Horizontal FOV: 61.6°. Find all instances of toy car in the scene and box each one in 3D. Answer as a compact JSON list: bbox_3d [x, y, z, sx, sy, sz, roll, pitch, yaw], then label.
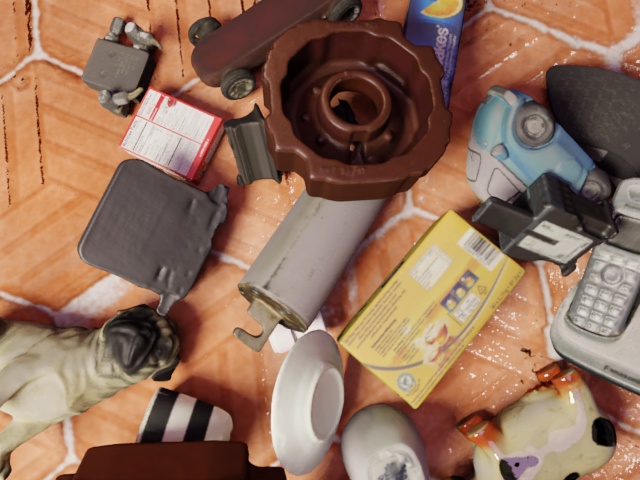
[{"bbox_3d":[-0.046,-0.230,0.576,0.202,0.053,0.089,-34,73,-1],"label":"toy car"},{"bbox_3d":[0.203,-0.072,0.540,0.161,0.109,0.103,44,109,-10],"label":"toy car"}]

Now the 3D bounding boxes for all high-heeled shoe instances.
[{"bbox_3d":[0.333,-0.082,0.565,0.086,0.145,0.249,-37,55,18],"label":"high-heeled shoe"}]

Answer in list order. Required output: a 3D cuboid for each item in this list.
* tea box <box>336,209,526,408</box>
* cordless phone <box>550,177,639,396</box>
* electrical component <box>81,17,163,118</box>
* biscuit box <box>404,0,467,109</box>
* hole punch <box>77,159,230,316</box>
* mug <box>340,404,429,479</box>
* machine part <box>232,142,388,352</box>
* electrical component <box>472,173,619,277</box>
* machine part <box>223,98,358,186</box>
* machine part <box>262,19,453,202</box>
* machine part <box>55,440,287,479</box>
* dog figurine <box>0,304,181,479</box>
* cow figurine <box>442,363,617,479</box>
[{"bbox_3d":[0.106,0.066,0.529,0.098,0.068,0.169,42,85,5],"label":"tea box"},{"bbox_3d":[0.306,0.045,0.478,0.147,0.088,0.184,24,104,39],"label":"cordless phone"},{"bbox_3d":[-0.210,-0.185,0.573,0.078,0.045,0.102,24,83,1],"label":"electrical component"},{"bbox_3d":[0.118,-0.220,0.571,0.059,0.063,0.202,10,82,2],"label":"biscuit box"},{"bbox_3d":[-0.170,-0.008,0.538,0.115,0.092,0.142,29,74,-23],"label":"hole punch"},{"bbox_3d":[0.063,0.213,0.490,0.081,0.107,0.109,-14,81,-1],"label":"mug"},{"bbox_3d":[-0.001,-0.002,0.514,0.079,0.079,0.243,30,67,4],"label":"machine part"},{"bbox_3d":[0.196,-0.018,0.491,0.119,0.074,0.048,19,47,-7],"label":"electrical component"},{"bbox_3d":[-0.025,-0.106,0.556,0.139,0.039,0.084,-15,118,-10],"label":"machine part"},{"bbox_3d":[0.031,-0.117,0.488,0.179,0.056,0.179,1,72,-4],"label":"machine part"},{"bbox_3d":[-0.124,0.266,0.451,0.202,0.087,0.200,-1,116,-2],"label":"machine part"},{"bbox_3d":[-0.251,0.105,0.524,0.190,0.121,0.172,-30,60,-31],"label":"dog figurine"},{"bbox_3d":[0.190,0.219,0.505,0.195,0.085,0.127,-33,78,-5],"label":"cow figurine"}]
